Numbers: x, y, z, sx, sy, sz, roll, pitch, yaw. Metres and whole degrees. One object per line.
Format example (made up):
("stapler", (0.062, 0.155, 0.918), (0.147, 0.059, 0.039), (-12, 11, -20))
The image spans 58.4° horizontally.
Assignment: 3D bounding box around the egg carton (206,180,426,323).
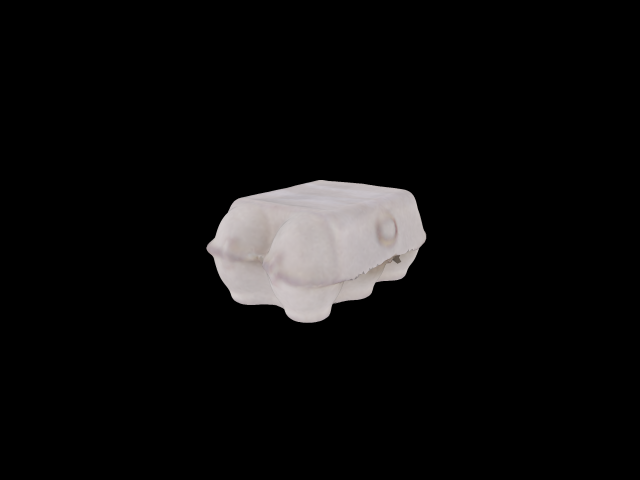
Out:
("egg carton", (0.004, 0.001, 0.400), (0.107, 0.069, 0.151), (11, 19, 34))
